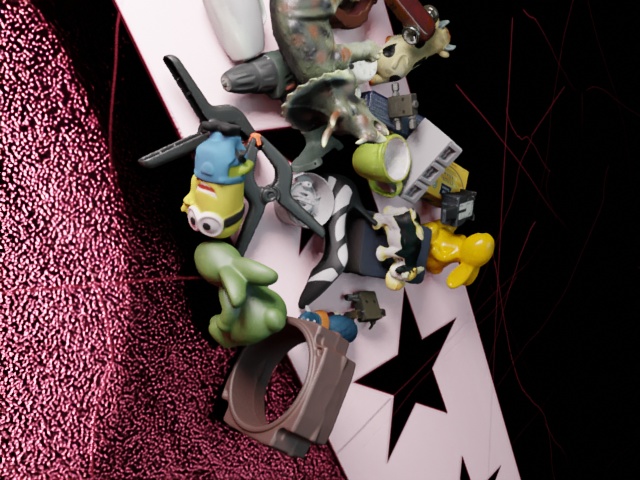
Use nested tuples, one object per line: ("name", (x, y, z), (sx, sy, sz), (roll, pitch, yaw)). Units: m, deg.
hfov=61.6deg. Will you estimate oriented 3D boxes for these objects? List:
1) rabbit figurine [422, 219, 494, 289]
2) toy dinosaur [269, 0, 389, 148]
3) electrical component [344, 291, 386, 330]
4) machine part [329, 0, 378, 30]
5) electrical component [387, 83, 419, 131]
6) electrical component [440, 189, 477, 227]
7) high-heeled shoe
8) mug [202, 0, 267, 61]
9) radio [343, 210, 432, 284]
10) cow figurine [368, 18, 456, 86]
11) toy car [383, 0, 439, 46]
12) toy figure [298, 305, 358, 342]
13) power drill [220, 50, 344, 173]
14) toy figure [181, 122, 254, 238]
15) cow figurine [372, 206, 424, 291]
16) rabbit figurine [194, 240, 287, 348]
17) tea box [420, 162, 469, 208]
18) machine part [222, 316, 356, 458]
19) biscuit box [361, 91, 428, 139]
("rabbit figurine", (0.314, 0.029, 1.231), (0.122, 0.173, 0.162), (-1, 90, -48))
("toy dinosaur", (-0.014, -0.329, 0.838), (0.192, 0.131, 0.404), (-33, 106, -40))
("electrical component", (0.091, 0.147, 1.117), (0.102, 0.045, 0.078), (-3, 68, -47))
("machine part", (0.037, -0.482, 0.997), (0.179, 0.056, 0.179), (-7, 99, -44))
("electrical component", (0.163, -0.261, 1.048), (0.021, 0.063, 0.094), (-16, 104, -43))
("electrical component", (0.299, -0.067, 1.205), (0.119, 0.048, 0.074), (-20, 117, -36))
("high-heeled shoe", (-0.002, -0.003, 1.008), (0.145, 0.086, 0.248), (39, 85, 1))
("mug", (-0.124, -0.344, 0.846), (0.109, 0.081, 0.107), (-49, 134, -45))
("radio", (0.137, 0.017, 1.128), (0.229, 0.073, 0.131), (11, 87, -42))
("cow figurine", (0.189, -0.391, 1.103), (0.195, 0.127, 0.085), (-41, 124, -31))
("toy car", (0.143, -0.457, 1.011), (0.202, 0.053, 0.089), (44, 66, -15))
("toy figure", (0.008, 0.167, 1.024), (0.154, 0.064, 0.058), (19, 124, -42))
("power drill", (-0.051, -0.223, 0.928), (0.232, 0.086, 0.207), (-40, 112, -37))
("toy figure", (-0.148, -0.087, 0.811), (0.089, 0.082, 0.180), (-4, 113, -38))
("cow figurine", (0.163, 0.020, 1.035), (0.068, 0.098, 0.167), (-25, 110, -44))
("rabbit figurine", (-0.135, 0.078, 0.834), (0.121, 0.159, 0.170), (-39, 105, -23))
("tea box", (0.266, -0.138, 1.240), (0.169, 0.068, 0.098), (16, 83, -45))
("machine part", (-0.057, 0.228, 0.869), (0.087, 0.201, 0.201), (39, 68, -36))
("biscuit box", (0.147, -0.246, 1.121), (0.202, 0.059, 0.062), (12, 84, -43))
